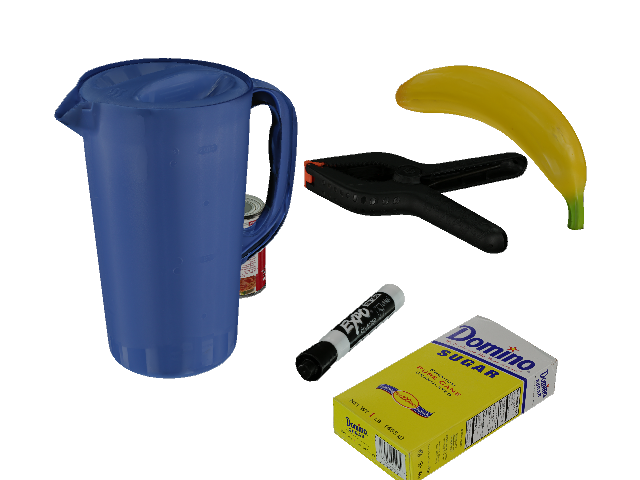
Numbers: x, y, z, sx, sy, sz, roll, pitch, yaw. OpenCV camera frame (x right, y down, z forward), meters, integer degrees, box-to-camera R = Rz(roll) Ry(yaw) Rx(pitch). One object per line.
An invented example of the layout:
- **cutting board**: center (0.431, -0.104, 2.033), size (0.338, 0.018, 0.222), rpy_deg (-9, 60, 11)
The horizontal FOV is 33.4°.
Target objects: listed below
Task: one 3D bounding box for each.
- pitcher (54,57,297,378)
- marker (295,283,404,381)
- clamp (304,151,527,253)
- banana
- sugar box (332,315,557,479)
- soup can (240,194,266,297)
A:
- **pitcher**: center (-0.111, -0.018, 0.856), size (0.149, 0.243, 0.144), rpy_deg (11, 27, 18)
- **marker**: center (0.019, 0.057, 0.673), size (0.020, 0.020, 0.120), rpy_deg (0, 19, 31)
- **clamp**: center (0.090, -0.053, 0.996), size (0.210, 0.036, 0.164), rpy_deg (12, 32, 19)
- **banana**: center (0.126, -0.086, 0.770), size (0.037, 0.070, 0.198), rpy_deg (5, 29, -44)
- **sugar box**: center (0.106, 0.129, 0.893), size (0.175, 0.048, 0.093), rpy_deg (-28, 40, -31)
- **soup can**: center (-0.096, 0.005, 1.219), size (0.068, 0.102, 0.068), rpy_deg (1, 26, -1)
